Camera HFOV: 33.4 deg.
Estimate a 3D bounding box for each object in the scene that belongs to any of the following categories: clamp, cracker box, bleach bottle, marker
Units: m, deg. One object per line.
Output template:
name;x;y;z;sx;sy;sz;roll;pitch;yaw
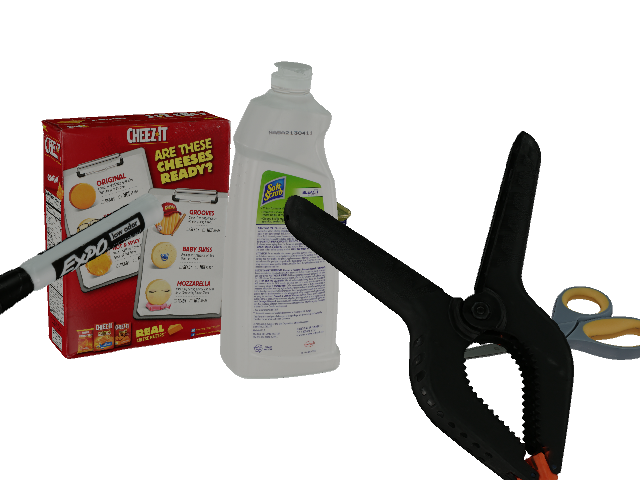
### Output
clamp;0.075;0.043;0.610;0.164;0.210;0.036;-10;-19;-11
cracker box;-0.172;-0.009;1.002;0.163;0.214;0.072;-7;18;-30
bleach bottle;-0.025;-0.016;0.855;0.102;0.251;0.068;-3;21;-24
marker;-0.138;0.007;0.595;0.020;0.020;0.120;0;26;47

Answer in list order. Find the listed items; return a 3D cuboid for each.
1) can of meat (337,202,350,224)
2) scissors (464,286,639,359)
can of meat;-0.017;-0.004;1.135;0.057;0.084;0.102;-3;22;-30
scissors;0.177;0.068;0.868;0.201;0.016;0.096;2;32;-16
